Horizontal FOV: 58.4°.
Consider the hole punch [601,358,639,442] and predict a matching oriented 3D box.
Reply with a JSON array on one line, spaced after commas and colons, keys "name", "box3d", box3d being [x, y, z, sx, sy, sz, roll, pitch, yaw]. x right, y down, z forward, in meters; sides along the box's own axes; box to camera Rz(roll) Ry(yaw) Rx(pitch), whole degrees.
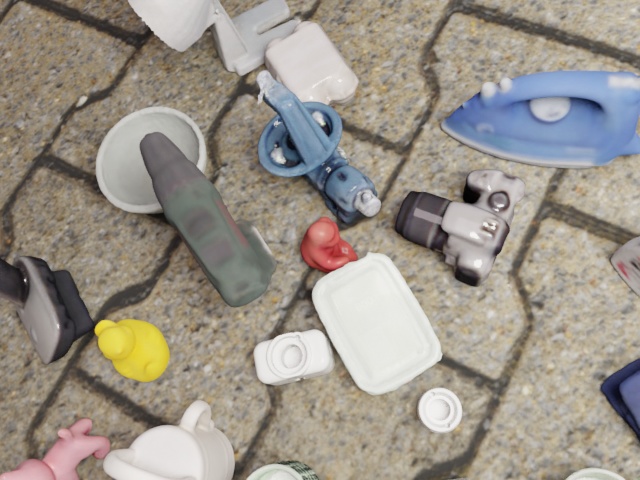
[{"name": "hole punch", "box3d": [0.393, 0.176, 0.637, 0.108, 0.091, 0.101, -32, 70, 0]}]

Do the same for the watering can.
[{"name": "watering can", "box3d": [-0.176, 0.273, 0.657, 0.100, 0.194, 0.173, -1, 73, 10]}]

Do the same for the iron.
[{"name": "iron", "box3d": [0.288, -0.174, 0.737, 0.258, 0.141, 0.119, 3, 74, 11]}]

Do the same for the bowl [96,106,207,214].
[{"name": "bowl", "box3d": [-0.238, -0.108, 0.849, 0.167, 0.075, 0.167, -3, 73, 10]}]

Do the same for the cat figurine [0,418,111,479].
[{"name": "cat figurine", "box3d": [-0.346, 0.291, 0.723, 0.067, 0.118, 0.128, 32, 81, 18]}]

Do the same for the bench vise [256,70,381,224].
[{"name": "bench vise", "box3d": [0.001, -0.125, 0.733, 0.207, 0.220, 0.121, 26, 79, 17]}]

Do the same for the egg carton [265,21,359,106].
[{"name": "egg carton", "box3d": [-0.016, -0.252, 0.855, 0.107, 0.069, 0.150, -32, 70, 0]}]

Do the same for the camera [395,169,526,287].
[{"name": "camera", "box3d": [0.175, -0.032, 0.736, 0.136, 0.101, 0.143, 22, 78, 16]}]

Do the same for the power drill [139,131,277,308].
[{"name": "power drill", "box3d": [-0.131, -0.010, 0.728, 0.075, 0.209, 0.229, -35, 70, -1]}]

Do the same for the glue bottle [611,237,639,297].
[{"name": "glue bottle", "box3d": [0.385, 0.021, 0.643, 0.037, 0.173, 0.078, -37, 70, -2]}]

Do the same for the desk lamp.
[{"name": "desk lamp", "box3d": [-0.150, -0.342, 0.831, 0.203, 0.214, 0.118, -28, 70, 1]}]

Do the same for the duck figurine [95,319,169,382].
[{"name": "duck figurine", "box3d": [-0.258, 0.144, 0.769, 0.104, 0.086, 0.077, 37, 83, 19]}]

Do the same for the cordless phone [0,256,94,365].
[{"name": "cordless phone", "box3d": [-0.403, 0.083, 0.761, 0.094, 0.185, 0.147, -38, 70, -2]}]

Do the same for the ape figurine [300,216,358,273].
[{"name": "ape figurine", "box3d": [0.007, 0.003, 0.761, 0.076, 0.092, 0.078, -4, 72, 10]}]
